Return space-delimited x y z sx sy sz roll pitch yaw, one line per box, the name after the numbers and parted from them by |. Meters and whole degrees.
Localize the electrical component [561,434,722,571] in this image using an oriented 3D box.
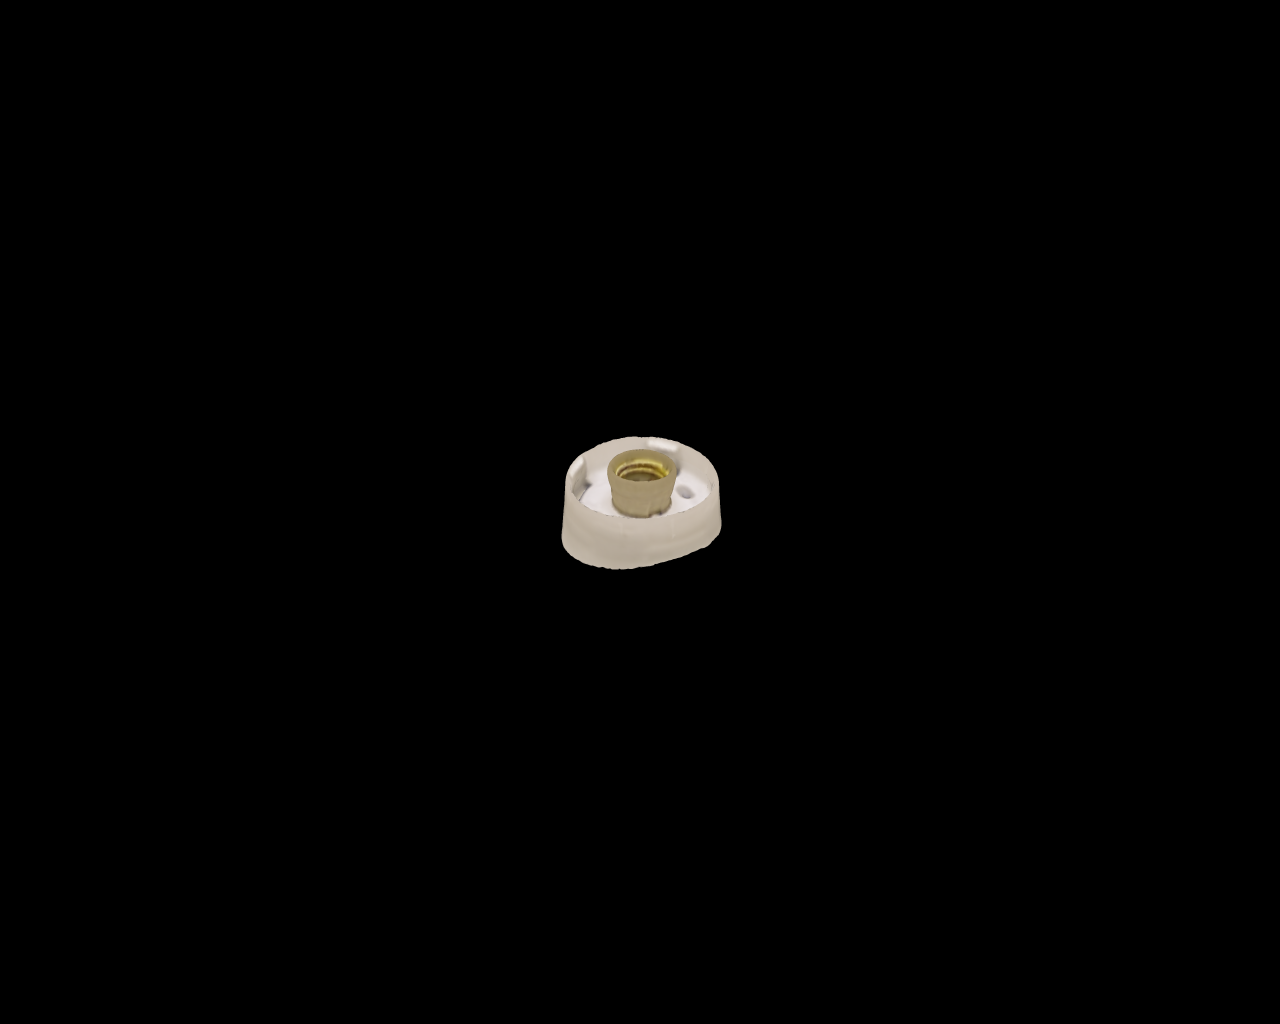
0.001 -0.003 0.650 0.099 0.064 0.099 0 36 0 | electrical component
